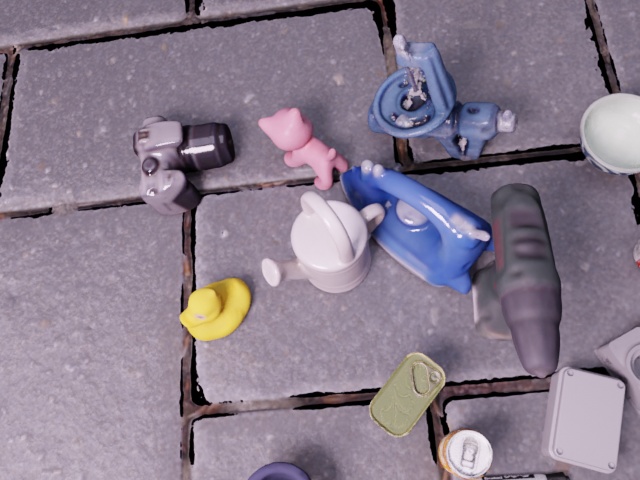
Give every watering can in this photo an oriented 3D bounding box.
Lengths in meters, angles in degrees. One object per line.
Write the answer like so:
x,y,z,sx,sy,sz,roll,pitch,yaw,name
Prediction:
0.008,0.004,0.747,0.100,0.194,0.173,33,78,16,watering can

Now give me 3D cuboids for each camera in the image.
-0.203,-0.127,0.867,0.136,0.101,0.143,-9,70,4,camera

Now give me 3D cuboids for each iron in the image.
0.122,-0.045,0.779,0.257,0.141,0.119,36,79,17,iron

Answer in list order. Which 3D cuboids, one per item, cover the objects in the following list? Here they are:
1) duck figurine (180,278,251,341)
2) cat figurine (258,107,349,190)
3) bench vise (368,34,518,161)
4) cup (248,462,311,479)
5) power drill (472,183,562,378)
-0.148,0.089,0.793,0.104,0.086,0.077,-39,71,-7,duck figurine
-0.024,-0.146,0.844,0.127,0.118,0.067,34,78,17,cat figurine
0.166,-0.205,0.787,0.207,0.220,0.121,-3,71,6,bench vise
-0.031,0.323,0.693,0.117,0.095,0.092,28,76,15,cup
0.237,0.059,0.693,0.075,0.208,0.229,-2,71,6,power drill
